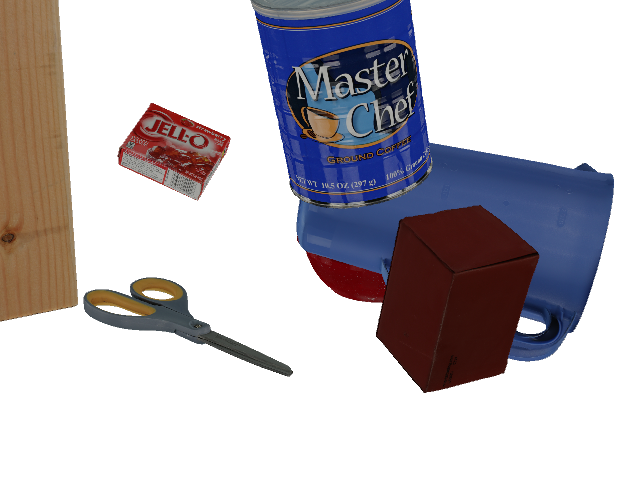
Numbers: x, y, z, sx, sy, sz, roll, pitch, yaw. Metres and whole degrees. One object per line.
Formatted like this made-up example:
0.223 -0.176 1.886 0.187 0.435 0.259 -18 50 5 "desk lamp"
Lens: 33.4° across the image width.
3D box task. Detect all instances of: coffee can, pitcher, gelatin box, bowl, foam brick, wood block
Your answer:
0.017 -0.107 0.717 0.103 0.140 0.103 -9 30 5 "coffee can"
0.105 -0.007 0.870 0.243 0.145 0.149 14 16 8 "pitcher"
-0.143 -0.089 1.047 0.089 0.073 0.030 25 -42 1 "gelatin box"
0.056 0.022 1.088 0.162 0.055 0.162 1 17 -1 "bowl"
0.067 0.029 0.542 0.052 0.078 0.051 -9 38 -27 "foam brick"
-0.198 -0.064 0.604 0.090 0.206 0.090 -11 27 -27 "wood block"

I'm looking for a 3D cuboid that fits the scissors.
-0.100 0.067 0.885 0.202 0.016 0.096 13 23 17 "scissors"
